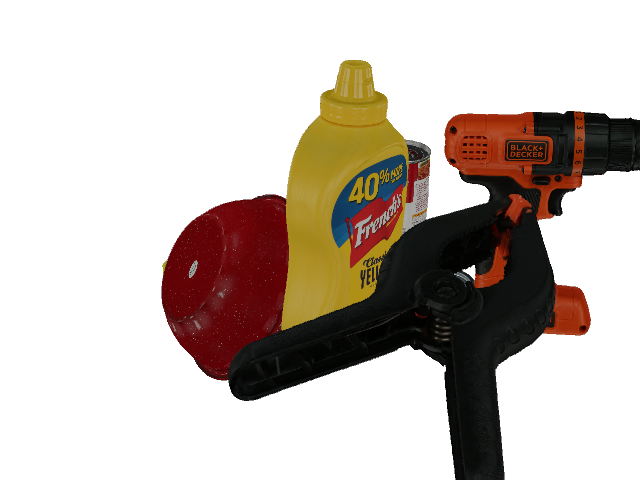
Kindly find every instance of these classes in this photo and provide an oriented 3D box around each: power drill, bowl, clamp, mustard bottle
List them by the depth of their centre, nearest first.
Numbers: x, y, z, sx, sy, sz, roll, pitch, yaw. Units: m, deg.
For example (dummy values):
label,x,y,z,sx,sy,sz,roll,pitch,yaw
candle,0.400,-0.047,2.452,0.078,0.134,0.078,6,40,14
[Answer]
label,x,y,z,sx,sy,sz,roll,pitch,yaw
clamp,0.058,0.041,0.458,0.120,0.039,0.171,36,54,23
mustard bottle,0.018,-0.018,0.674,0.058,0.192,0.096,20,30,36
bowl,-0.083,0.030,0.870,0.055,0.162,0.162,22,-13,-34
power drill,0.194,-0.016,0.890,0.184,0.188,0.057,3,20,10

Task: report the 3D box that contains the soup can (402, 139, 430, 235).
label,x,y,z,sx,sy,sz,roll,pitch,yaw
soup can,0.090,-0.058,1.229,0.068,0.102,0.068,1,27,-1

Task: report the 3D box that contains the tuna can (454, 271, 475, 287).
label,x,y,z,sx,sy,sz,roll,pitch,yaw
tuna can,0.114,0.060,1.056,0.086,0.034,0.086,-8,25,3

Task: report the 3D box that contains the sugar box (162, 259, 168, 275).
label,x,y,z,sx,sy,sz,roll,pitch,yaw
sugar box,-0.082,0.013,1.135,0.093,0.048,0.176,13,31,21
